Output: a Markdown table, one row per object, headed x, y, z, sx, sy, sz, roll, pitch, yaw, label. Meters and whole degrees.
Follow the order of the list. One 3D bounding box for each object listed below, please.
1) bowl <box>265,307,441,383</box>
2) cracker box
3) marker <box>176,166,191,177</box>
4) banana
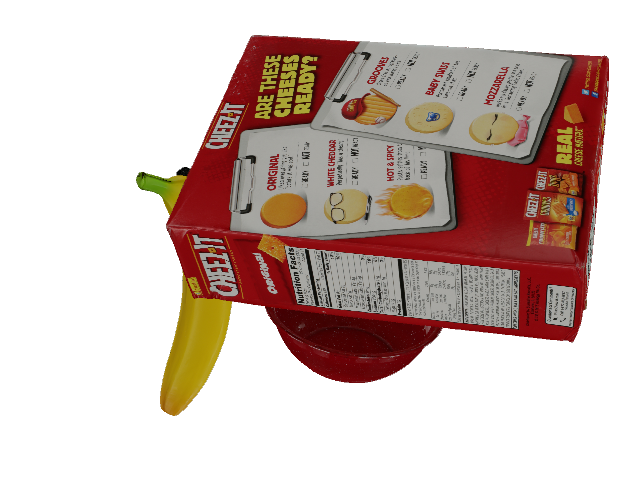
| x | y | z | sx | sy | sz | roll | pitch | yaw | label |
| --- | --- | --- | --- | --- | --- | --- | --- | --- | --- |
| 0.028 | 0.080 | 0.963 | 0.162 | 0.055 | 0.162 | 5 | 29 | -3 | bowl |
| 0.045 | -0.034 | 0.594 | 0.214 | 0.164 | 0.072 | 5 | -42 | 15 | cracker box |
| -0.142 | -0.028 | 1.126 | 0.020 | 0.121 | 0.020 | 3 | 42 | -3 | marker |
| -0.093 | 0.032 | 0.763 | 0.069 | 0.198 | 0.037 | -16 | 30 | -25 | banana |
